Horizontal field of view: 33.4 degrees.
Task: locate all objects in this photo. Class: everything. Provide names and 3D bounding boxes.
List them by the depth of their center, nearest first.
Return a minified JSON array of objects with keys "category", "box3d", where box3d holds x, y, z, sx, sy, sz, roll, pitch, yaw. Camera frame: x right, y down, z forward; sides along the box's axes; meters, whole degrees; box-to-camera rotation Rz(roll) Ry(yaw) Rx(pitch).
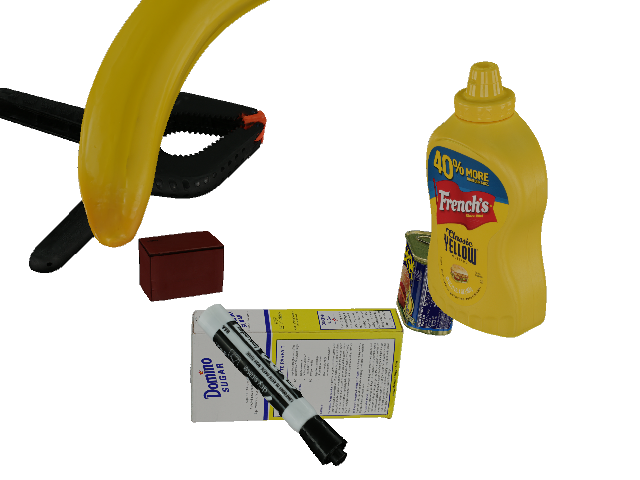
[{"category":"banana","box3d":[-0.062,-0.086,0.493,0.070,0.197,0.037,28,-25,17]},{"category":"marker","box3d":[-0.027,0.083,0.617,0.121,0.020,0.020,45,21,23]},{"category":"mustard bottle","box3d":[0.116,-0.032,0.752,0.058,0.192,0.096,-21,32,-30]},{"category":"clamp","box3d":[-0.139,-0.057,0.805,0.209,0.164,0.036,-8,-30,-15]},{"category":"sugar box","box3d":[-0.022,0.106,0.910,0.176,0.093,0.048,2,26,-5]},{"category":"foam brick","box3d":[-0.142,0.025,1.089,0.078,0.051,0.053,-7,21,-21]},{"category":"can of meat","box3d":[0.116,0.045,1.146,0.057,0.084,0.102,6,18,-5]}]
